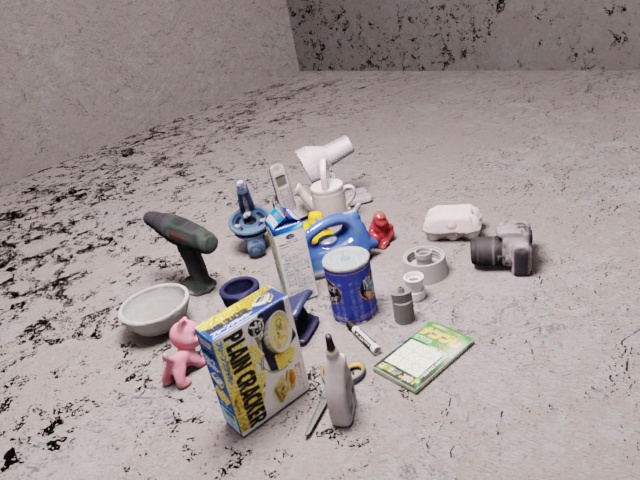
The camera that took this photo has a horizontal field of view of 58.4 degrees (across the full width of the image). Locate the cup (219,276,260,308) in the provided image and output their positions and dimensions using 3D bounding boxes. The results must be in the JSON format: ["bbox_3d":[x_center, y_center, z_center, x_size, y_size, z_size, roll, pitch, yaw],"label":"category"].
[{"bbox_3d":[-0.170,0.148,1.290,0.092,0.095,0.117,-16,27,-10],"label":"cup"}]

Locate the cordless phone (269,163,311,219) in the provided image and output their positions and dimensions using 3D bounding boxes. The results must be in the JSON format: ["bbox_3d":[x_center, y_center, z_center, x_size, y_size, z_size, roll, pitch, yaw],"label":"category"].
[{"bbox_3d":[-0.080,-0.155,1.746,0.148,0.185,0.093,-26,30,-27],"label":"cordless phone"}]

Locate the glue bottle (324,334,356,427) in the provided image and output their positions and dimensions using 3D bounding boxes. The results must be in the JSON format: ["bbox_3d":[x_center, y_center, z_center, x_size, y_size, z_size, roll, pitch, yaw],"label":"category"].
[{"bbox_3d":[0.029,0.229,0.968,0.037,0.173,0.078,-3,28,16],"label":"glue bottle"}]

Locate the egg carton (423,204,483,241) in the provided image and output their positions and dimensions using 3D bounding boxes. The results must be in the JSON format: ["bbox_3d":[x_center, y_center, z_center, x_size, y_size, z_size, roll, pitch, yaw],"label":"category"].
[{"bbox_3d":[0.346,-0.045,1.494,0.150,0.069,0.107,-2,28,18],"label":"egg carton"}]

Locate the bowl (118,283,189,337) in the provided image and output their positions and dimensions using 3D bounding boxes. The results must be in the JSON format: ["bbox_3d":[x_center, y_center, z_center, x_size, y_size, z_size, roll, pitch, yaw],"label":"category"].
[{"bbox_3d":[-0.379,0.175,1.340,0.167,0.075,0.167,-9,27,5],"label":"bowl"}]

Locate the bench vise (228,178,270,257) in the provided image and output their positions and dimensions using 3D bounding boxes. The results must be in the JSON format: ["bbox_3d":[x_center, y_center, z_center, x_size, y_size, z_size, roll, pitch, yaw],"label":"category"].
[{"bbox_3d":[-0.215,-0.081,1.615,0.122,0.220,0.206,-22,29,-21],"label":"bench vise"}]

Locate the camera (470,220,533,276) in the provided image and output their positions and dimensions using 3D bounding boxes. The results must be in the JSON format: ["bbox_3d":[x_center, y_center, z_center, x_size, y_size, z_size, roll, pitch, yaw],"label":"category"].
[{"bbox_3d":[0.420,0.008,1.329,0.136,0.101,0.143,-2,28,17],"label":"camera"}]

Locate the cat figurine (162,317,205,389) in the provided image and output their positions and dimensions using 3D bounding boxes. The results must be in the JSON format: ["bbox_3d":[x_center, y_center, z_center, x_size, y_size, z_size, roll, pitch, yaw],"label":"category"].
[{"bbox_3d":[-0.283,0.218,1.172,0.067,0.118,0.128,0,29,21],"label":"cat figurine"}]

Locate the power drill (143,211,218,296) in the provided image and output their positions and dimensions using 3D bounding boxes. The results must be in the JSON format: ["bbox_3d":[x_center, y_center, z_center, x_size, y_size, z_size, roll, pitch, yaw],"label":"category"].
[{"bbox_3d":[-0.344,0.032,1.457,0.228,0.209,0.076,8,33,34],"label":"power drill"}]

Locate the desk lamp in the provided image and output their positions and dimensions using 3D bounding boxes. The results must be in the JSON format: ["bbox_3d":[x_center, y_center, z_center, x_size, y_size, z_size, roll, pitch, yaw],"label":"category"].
[{"bbox_3d":[0.039,-0.207,1.769,0.203,0.214,0.117,-15,27,-7],"label":"desk lamp"}]

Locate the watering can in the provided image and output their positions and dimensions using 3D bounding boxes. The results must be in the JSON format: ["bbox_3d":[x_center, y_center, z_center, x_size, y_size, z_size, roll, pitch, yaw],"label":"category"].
[{"bbox_3d":[0.014,-0.143,1.676,0.173,0.194,0.100,-16,27,-9],"label":"watering can"}]

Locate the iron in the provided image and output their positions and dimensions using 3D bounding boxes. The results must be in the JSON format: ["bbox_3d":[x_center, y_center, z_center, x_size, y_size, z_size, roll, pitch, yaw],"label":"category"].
[{"bbox_3d":[0.013,0.005,1.446,0.259,0.142,0.118,-22,29,-20],"label":"iron"}]

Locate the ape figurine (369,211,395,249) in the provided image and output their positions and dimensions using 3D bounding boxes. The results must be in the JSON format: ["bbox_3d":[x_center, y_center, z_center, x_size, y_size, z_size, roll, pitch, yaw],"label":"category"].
[{"bbox_3d":[0.159,-0.032,1.518,0.078,0.092,0.076,-19,28,-15],"label":"ape figurine"}]

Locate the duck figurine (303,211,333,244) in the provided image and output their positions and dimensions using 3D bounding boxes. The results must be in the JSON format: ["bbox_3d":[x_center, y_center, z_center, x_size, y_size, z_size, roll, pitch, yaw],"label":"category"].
[{"bbox_3d":[-0.011,-0.041,1.608,0.104,0.086,0.078,17,38,43],"label":"duck figurine"}]

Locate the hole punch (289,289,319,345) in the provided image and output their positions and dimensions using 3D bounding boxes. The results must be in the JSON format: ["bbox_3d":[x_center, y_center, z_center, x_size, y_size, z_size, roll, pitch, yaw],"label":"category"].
[{"bbox_3d":[-0.066,0.162,1.226,0.100,0.091,0.109,0,29,21],"label":"hole punch"}]
